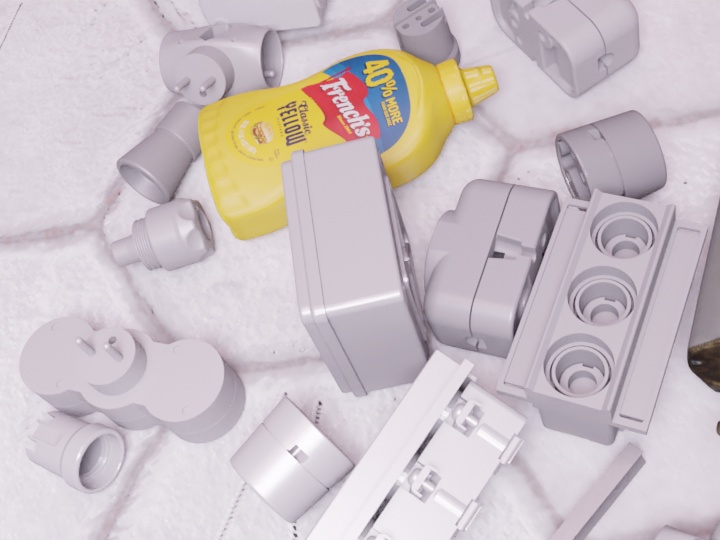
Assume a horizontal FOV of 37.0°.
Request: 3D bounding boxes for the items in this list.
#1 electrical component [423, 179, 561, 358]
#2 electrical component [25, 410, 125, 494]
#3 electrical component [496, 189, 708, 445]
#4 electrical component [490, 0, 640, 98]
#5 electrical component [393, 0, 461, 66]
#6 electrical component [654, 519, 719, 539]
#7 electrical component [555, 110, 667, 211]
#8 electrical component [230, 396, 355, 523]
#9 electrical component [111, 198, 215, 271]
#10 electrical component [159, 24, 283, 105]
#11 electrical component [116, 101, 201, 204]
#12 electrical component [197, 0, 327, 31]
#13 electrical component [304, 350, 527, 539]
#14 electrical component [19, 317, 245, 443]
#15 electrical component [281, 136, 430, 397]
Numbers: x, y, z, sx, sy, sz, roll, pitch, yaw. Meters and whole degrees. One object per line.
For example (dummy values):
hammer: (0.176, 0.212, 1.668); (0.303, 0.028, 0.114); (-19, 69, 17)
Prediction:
electrical component: (0.074, -0.002, 0.619); (0.059, 0.053, 0.095); (11, 65, 22)
electrical component: (-0.170, 0.107, 0.639); (0.046, 0.040, 0.040); (16, 67, 30)
electrical component: (0.132, 0.027, 0.580); (0.079, 0.063, 0.121); (14, 66, 23)
electrical component: (0.134, -0.165, 0.694); (0.059, 0.053, 0.095); (-34, 58, -4)
electrical component: (0.044, -0.154, 0.718); (0.040, 0.046, 0.040); (-8, 59, 13)
electrical component: (0.181, 0.143, 0.511); (0.077, 0.044, 0.079); (25, 71, 27)
electrical component: (0.148, -0.063, 0.632); (0.047, 0.055, 0.055); (-22, 58, 0)
electrical component: (-0.038, 0.105, 0.592); (0.047, 0.055, 0.055); (-45, 59, -7)
electrical component: (-0.129, -0.019, 0.695); (0.062, 0.043, 0.043); (-18, 58, 7)
electrical component: (-0.102, -0.138, 0.743); (0.077, 0.043, 0.079); (2, 30, 17)
electrical component: (-0.129, -0.082, 0.732); (0.044, 0.044, 0.065); (24, 66, 27)
electrical component: (-0.073, -0.214, 0.757); (0.100, 0.099, 0.048); (-3, 49, 15)
electrical component: (0.030, 0.112, 0.558); (0.063, 0.078, 0.121); (34, 74, 8)
electrical component: (-0.143, 0.058, 0.637); (0.138, 0.073, 0.052); (8, 64, 20)
electrical component: (0.000, 0.000, 0.608); (0.056, 0.108, 0.108); (-13, 59, 6)
